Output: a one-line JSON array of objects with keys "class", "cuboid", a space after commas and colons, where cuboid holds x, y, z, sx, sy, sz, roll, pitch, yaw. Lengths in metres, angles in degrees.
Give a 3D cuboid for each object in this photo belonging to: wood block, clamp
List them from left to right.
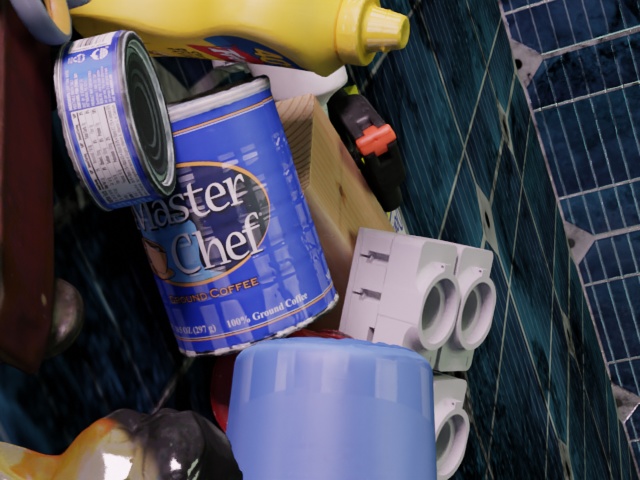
[{"class": "wood block", "cuboid": [-0.005, 0.001, 0.791, 0.206, 0.090, 0.091, 56, 28, -46]}, {"class": "clamp", "cuboid": [0.040, -0.066, 0.833, 0.120, 0.039, 0.171, 54, 3, -12]}]

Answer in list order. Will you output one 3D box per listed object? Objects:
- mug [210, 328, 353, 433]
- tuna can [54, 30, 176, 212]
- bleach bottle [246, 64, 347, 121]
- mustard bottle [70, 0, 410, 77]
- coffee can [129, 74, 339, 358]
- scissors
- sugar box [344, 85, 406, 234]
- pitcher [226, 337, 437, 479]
[{"class": "mug", "cuboid": [-0.023, 0.089, 0.693, 0.081, 0.093, 0.117, 26, 30, -59]}, {"class": "tuna can", "cuboid": [-0.099, -0.059, 0.526, 0.086, 0.034, 0.086, -12, 90, -85]}, {"class": "bleach bottle", "cuboid": [-0.017, -0.191, 0.728, 0.068, 0.103, 0.251, -41, 130, -47]}, {"class": "mustard bottle", "cuboid": [-0.042, -0.128, 0.615, 0.096, 0.192, 0.058, 6, 93, -69]}, {"class": "coffee can", "cuboid": [-0.058, -0.015, 0.630, 0.102, 0.103, 0.140, -47, 121, -68]}, {"class": "scissors", "cuboid": [-0.150, -0.164, 0.459, 0.201, 0.016, 0.096, 60, 16, -53]}, {"class": "sugar box", "cuboid": [0.037, -0.048, 1.013, 0.093, 0.048, 0.176, -67, 138, -60]}, {"class": "pitcher", "cuboid": [0.002, 0.180, 0.563, 0.144, 0.149, 0.243, 15, 71, -42]}]
